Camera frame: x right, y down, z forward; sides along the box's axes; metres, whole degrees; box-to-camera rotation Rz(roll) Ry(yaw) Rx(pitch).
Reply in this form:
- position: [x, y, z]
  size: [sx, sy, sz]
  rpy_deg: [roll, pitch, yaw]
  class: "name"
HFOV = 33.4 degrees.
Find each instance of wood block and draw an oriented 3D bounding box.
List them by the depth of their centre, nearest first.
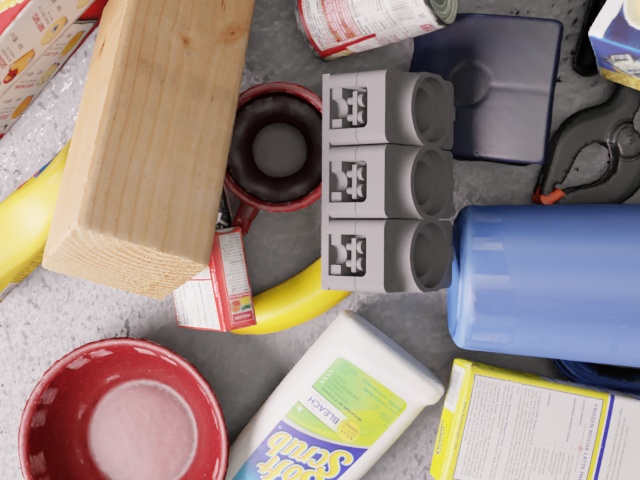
- position: [-0.116, -0.076, 0.729]
  size: [0.090, 0.091, 0.206]
  rpy_deg: [17, 66, -23]
  class: "wood block"

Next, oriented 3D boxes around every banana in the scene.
- position: [0.011, 0.009, 0.828]
  size: [0.070, 0.037, 0.198]
  rpy_deg: [38, 90, 15]
  class: "banana"

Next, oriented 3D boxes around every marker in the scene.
- position: [-0.077, -0.018, 0.829]
  size: [0.020, 0.020, 0.121]
  rpy_deg: [-13, 94, -1]
  class: "marker"

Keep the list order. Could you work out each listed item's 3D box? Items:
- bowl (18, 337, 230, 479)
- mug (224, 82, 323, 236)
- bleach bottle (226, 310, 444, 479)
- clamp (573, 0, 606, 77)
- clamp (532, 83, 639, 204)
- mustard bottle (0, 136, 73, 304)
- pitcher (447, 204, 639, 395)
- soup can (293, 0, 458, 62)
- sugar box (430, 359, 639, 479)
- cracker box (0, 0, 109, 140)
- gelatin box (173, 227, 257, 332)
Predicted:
- position: [-0.143, 0.153, 0.812]
  size: [0.162, 0.055, 0.162]
  rpy_deg: [0, 88, 7]
  class: "bowl"
- position: [-0.036, -0.057, 0.797]
  size: [0.093, 0.081, 0.117]
  rpy_deg: [23, 92, -3]
  class: "mug"
- position: [-0.020, 0.179, 0.823]
  size: [0.102, 0.068, 0.251]
  rpy_deg: [38, 94, -2]
  class: "bleach bottle"
- position: [0.232, -0.235, 0.795]
  size: [0.036, 0.164, 0.210]
  rpy_deg: [28, 70, 35]
  class: "clamp"
- position: [0.245, -0.074, 0.828]
  size: [0.120, 0.039, 0.171]
  rpy_deg: [44, 94, 2]
  class: "clamp"
- position: [-0.200, -0.022, 0.786]
  size: [0.191, 0.096, 0.058]
  rpy_deg: [-41, 90, -2]
  class: "mustard bottle"
- position: [0.220, 0.042, 0.798]
  size: [0.243, 0.145, 0.149]
  rpy_deg: [3, 81, 2]
  class: "pitcher"
- position: [0.041, -0.175, 0.778]
  size: [0.102, 0.068, 0.068]
  rpy_deg: [-11, 94, 29]
  class: "soup can"
- position: [0.179, 0.151, 0.797]
  size: [0.176, 0.048, 0.093]
  rpy_deg: [13, 91, -9]
  class: "sugar box"
- position: [-0.220, -0.156, 0.744]
  size: [0.072, 0.164, 0.214]
  rpy_deg: [41, 91, -1]
  class: "cracker box"
- position: [-0.083, 0.029, 0.798]
  size: [0.030, 0.089, 0.073]
  rpy_deg: [-11, 93, -29]
  class: "gelatin box"
